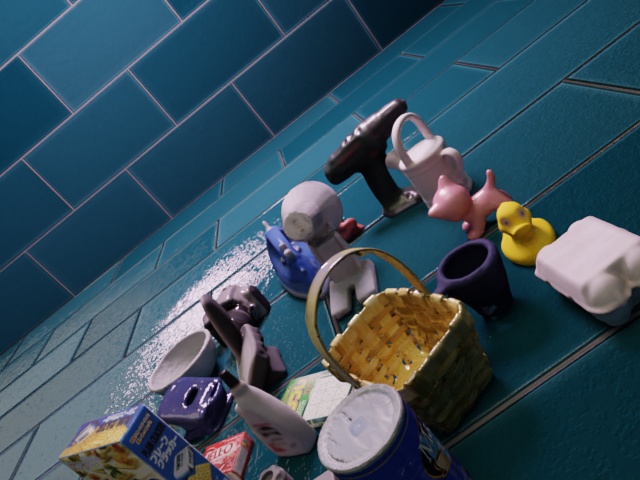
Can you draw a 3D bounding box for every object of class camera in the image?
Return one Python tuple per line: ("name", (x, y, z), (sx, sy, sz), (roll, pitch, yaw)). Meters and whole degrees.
("camera", (-0.196, 0.173, 1.247), (0.143, 0.101, 0.137), (-33, 22, 18))

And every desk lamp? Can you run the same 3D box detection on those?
("desk lamp", (0.010, 0.004, 1.080), (0.118, 0.214, 0.203), (-34, 21, 14))

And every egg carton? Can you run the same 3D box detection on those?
("egg carton", (0.330, 0.034, 0.678), (0.107, 0.069, 0.150), (-39, 21, 2))

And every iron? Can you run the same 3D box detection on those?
("iron", (-0.061, 0.034, 1.240), (0.118, 0.142, 0.257), (-41, 21, -3))

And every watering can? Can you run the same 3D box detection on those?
("watering can", (0.198, -0.155, 1.112), (0.172, 0.194, 0.101), (-22, 27, 39))

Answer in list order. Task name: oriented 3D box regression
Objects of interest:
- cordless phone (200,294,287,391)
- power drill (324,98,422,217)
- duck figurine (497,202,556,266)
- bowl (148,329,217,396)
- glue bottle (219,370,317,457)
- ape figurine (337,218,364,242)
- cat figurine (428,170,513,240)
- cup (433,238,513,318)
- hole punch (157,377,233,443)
("cordless phone", (-0.155, 0.186, 1.029), (0.094, 0.185, 0.147), (-42, 21, -6))
("power drill", (0.133, -0.161, 1.214), (0.229, 0.209, 0.075), (-30, 23, 23))
("duck figurine", (0.289, -0.020, 0.835), (0.077, 0.086, 0.104), (-34, 21, 14))
("bowl", (-0.276, 0.273, 1.215), (0.167, 0.075, 0.167), (-34, 21, 16))
("glue bottle", (-0.083, 0.242, 0.809), (0.078, 0.173, 0.037), (-25, 25, 34))
("ape figurine", (0.042, -0.043, 1.293), (0.076, 0.092, 0.077), (-38, 21, 4))
("cat figurine", (0.246, -0.065, 0.956), (0.127, 0.118, 0.067), (-34, 22, 15))
("cup", (0.209, 0.069, 0.774), (0.118, 0.095, 0.091), (-45, 21, -12))
("hole punch", (-0.227, 0.300, 1.052), (0.101, 0.091, 0.109), (-28, 24, 28))
